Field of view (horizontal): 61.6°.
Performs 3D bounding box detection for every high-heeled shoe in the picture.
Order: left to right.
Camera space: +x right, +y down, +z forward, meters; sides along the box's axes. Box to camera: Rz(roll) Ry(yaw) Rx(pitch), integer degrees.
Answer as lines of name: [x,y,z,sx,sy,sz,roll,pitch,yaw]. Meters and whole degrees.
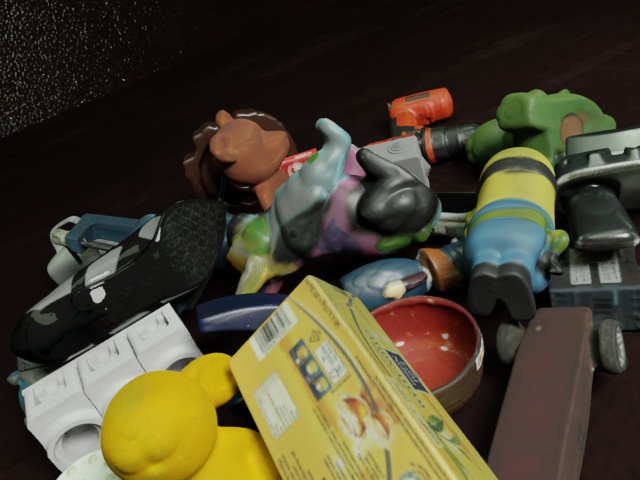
high-heeled shoe: [-0.203,0.038,0.570,0.145,0.086,0.249,-21,16,32]

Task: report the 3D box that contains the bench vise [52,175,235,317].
bench vise: [-0.215,0.002,0.688,0.241,0.128,0.224,10,48,6]

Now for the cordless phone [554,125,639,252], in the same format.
cordless phone: [0.290,-0.041,0.485,0.147,0.088,0.184,-6,21,23]

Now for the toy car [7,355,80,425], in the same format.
toy car: [-0.273,0.118,0.596,0.109,0.102,0.162,-12,33,13]

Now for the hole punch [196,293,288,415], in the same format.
hole punch: [-0.054,0.083,0.498,0.116,0.092,0.142,-28,4,-13]

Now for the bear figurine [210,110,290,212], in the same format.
bear figurine: [-0.047,-0.083,0.680,0.132,0.195,0.120,-22,31,10]

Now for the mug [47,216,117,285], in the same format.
mug: [-0.364,0.022,0.814,0.107,0.109,0.081,-30,32,13]

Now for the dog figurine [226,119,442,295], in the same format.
dog figurine: [-0.001,-0.002,0.579,0.192,0.108,0.219,37,98,17]

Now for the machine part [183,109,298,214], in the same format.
machine part: [-0.114,-0.107,0.801,0.179,0.179,0.056,-24,27,-5]

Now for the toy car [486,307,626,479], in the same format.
toy car: [0.154,0.125,0.368,0.089,0.053,0.202,-12,31,41]

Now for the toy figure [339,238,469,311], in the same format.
toy figure: [0.097,0.036,0.545,0.154,0.057,0.064,-17,37,-4]

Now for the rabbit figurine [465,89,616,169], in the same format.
rabbit figurine: [0.259,-0.134,0.671,0.159,0.121,0.170,-26,15,-16]

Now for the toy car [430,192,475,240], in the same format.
toy car: [0.147,-0.029,0.623,0.202,0.056,0.073,2,31,32]

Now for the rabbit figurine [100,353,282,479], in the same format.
rabbit figurine: [-0.079,0.146,0.360,0.122,0.173,0.162,-24,34,2]

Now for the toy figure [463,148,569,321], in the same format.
toy figure: [0.171,-0.012,0.471,0.082,0.089,0.180,22,40,10]

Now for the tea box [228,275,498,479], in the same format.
tea box: [0.019,0.116,0.354,0.098,0.068,0.170,-47,49,12]

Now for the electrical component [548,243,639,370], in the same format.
electrical component: [0.230,0.049,0.450,0.075,0.047,0.119,-4,32,29]
